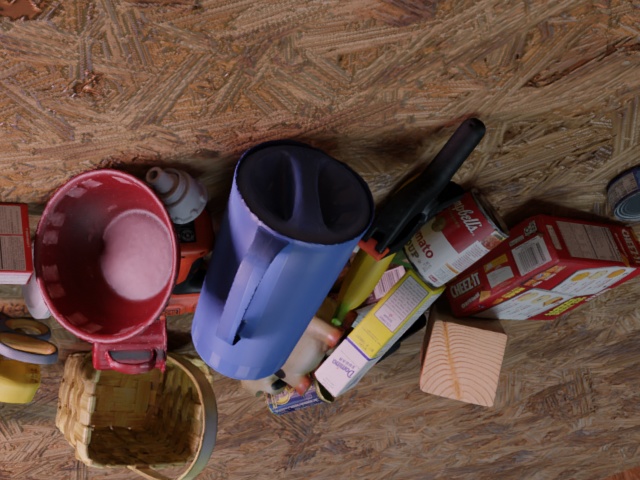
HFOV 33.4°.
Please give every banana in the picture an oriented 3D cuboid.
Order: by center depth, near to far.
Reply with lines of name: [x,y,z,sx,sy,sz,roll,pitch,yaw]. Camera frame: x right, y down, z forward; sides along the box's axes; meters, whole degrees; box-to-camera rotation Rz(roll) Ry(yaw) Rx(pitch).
banana: [0.071,0.005,1.160,0.037,0.069,0.198,25,109,-11]

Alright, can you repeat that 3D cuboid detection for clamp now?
clamp: [0.101,-0.036,1.057,0.171,0.039,0.120,-43,154,-18]
clamp: [0.060,0.158,1.485,0.164,0.036,0.210,-24,168,-9]

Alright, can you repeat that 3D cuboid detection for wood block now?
wood block: [0.178,0.138,1.360,0.090,0.091,0.206,12,-174,5]

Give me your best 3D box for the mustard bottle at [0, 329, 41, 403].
mustard bottle: [-0.415,0.136,1.191,0.191,0.096,0.058,9,127,-38]

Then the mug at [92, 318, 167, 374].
mug: [-0.220,0.116,1.231,0.081,0.117,0.093,-1,123,-14]

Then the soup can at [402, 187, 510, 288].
soup can: [0.150,-0.002,1.183,0.102,0.068,0.068,-38,148,18]

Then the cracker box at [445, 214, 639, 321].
cracker box: [0.281,0.037,1.331,0.213,0.072,0.164,5,150,-44]

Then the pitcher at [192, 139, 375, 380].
pitcher: [-0.053,0.035,1.038,0.149,0.145,0.243,-5,141,-28]

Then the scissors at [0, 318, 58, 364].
scissors: [-0.390,0.097,1.202,0.201,0.096,0.016,18,107,-4]

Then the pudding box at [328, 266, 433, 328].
pudding box: [0.078,0.077,1.373,0.114,0.039,0.090,-20,157,20]

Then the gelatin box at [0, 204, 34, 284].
gelatin box: [-0.315,0.003,0.991,0.089,0.073,0.030,1,152,-28]

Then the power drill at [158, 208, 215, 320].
power drill: [-0.189,0.031,1.132,0.184,0.057,0.188,-5,156,-15]

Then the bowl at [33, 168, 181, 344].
bowl: [-0.187,0.015,0.997,0.162,0.162,0.055,-24,170,23]

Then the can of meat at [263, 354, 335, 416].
can of meat: [-0.035,0.185,1.471,0.084,0.102,0.057,-19,156,17]

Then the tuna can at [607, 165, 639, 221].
tuna can: [0.380,-0.056,1.244,0.086,0.034,0.086,-10,155,-5]

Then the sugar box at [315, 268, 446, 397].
sugar box: [0.073,0.107,1.277,0.176,0.048,0.093,-46,169,13]

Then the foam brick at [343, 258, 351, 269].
foam brick: [-0.008,0.001,1.159,0.051,0.053,0.078,-20,153,15]
